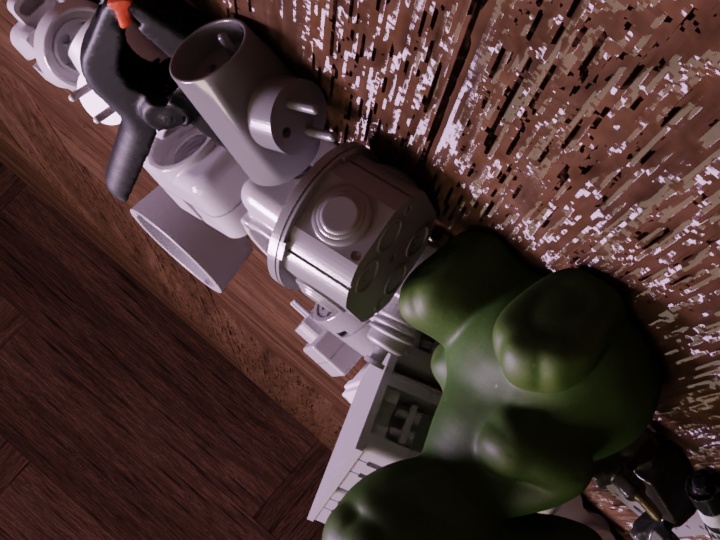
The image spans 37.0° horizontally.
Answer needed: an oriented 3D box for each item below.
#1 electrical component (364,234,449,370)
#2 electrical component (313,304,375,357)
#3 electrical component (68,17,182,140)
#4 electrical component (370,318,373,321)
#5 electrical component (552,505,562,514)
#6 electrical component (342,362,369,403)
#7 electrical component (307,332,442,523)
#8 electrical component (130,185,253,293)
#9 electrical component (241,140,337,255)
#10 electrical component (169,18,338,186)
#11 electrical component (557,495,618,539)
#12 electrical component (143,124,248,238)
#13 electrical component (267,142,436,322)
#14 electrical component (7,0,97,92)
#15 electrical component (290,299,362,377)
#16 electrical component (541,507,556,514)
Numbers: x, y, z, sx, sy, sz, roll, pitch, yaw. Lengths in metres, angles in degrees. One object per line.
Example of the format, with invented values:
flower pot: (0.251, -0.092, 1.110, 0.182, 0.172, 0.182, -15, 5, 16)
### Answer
electrical component: (0.027, 0.017, 0.574, 0.040, 0.078, 0.040, 30, 179, 0)
electrical component: (0.004, 0.027, 0.734, 0.047, 0.055, 0.055, 42, 169, -22)
electrical component: (-0.143, -0.112, 0.649, 0.077, 0.079, 0.044, 42, 132, -3)
electrical component: (0.000, 0.000, 0.677, 0.078, 0.040, 0.040, 39, 168, 12)
electrical component: (0.096, 0.137, 0.779, 0.113, 0.078, 0.057, 35, 165, 29)
electrical component: (0.046, 0.118, 0.923, 0.109, 0.056, 0.108, 42, 168, 0)
electrical component: (0.026, 0.098, 0.666, 0.060, 0.105, 0.186, 23, 154, -1)
electrical component: (-0.143, -0.038, 0.953, 0.108, 0.060, 0.108, 40, 168, 10)
electrical component: (-0.025, -0.028, 0.608, 0.054, 0.059, 0.095, 36, 167, 27)
electrical component: (-0.043, -0.078, 0.525, 0.079, 0.043, 0.077, 20, 156, 41)
electrical component: (0.182, 0.221, 0.870, 0.138, 0.052, 0.074, 47, 167, -26)
electrical component: (-0.102, -0.069, 0.722, 0.095, 0.053, 0.059, 29, 163, 47)
electrical component: (-0.004, -0.018, 0.528, 0.051, 0.080, 0.080, 32, 166, 21)
electrical component: (-0.189, -0.149, 0.703, 0.078, 0.058, 0.057, 50, 168, -35)
electrical component: (-0.032, 0.053, 0.960, 0.077, 0.047, 0.066, 42, 169, -3)
electrical component: (0.096, 0.122, 0.661, 0.060, 0.108, 0.108, 34, 168, 5)
